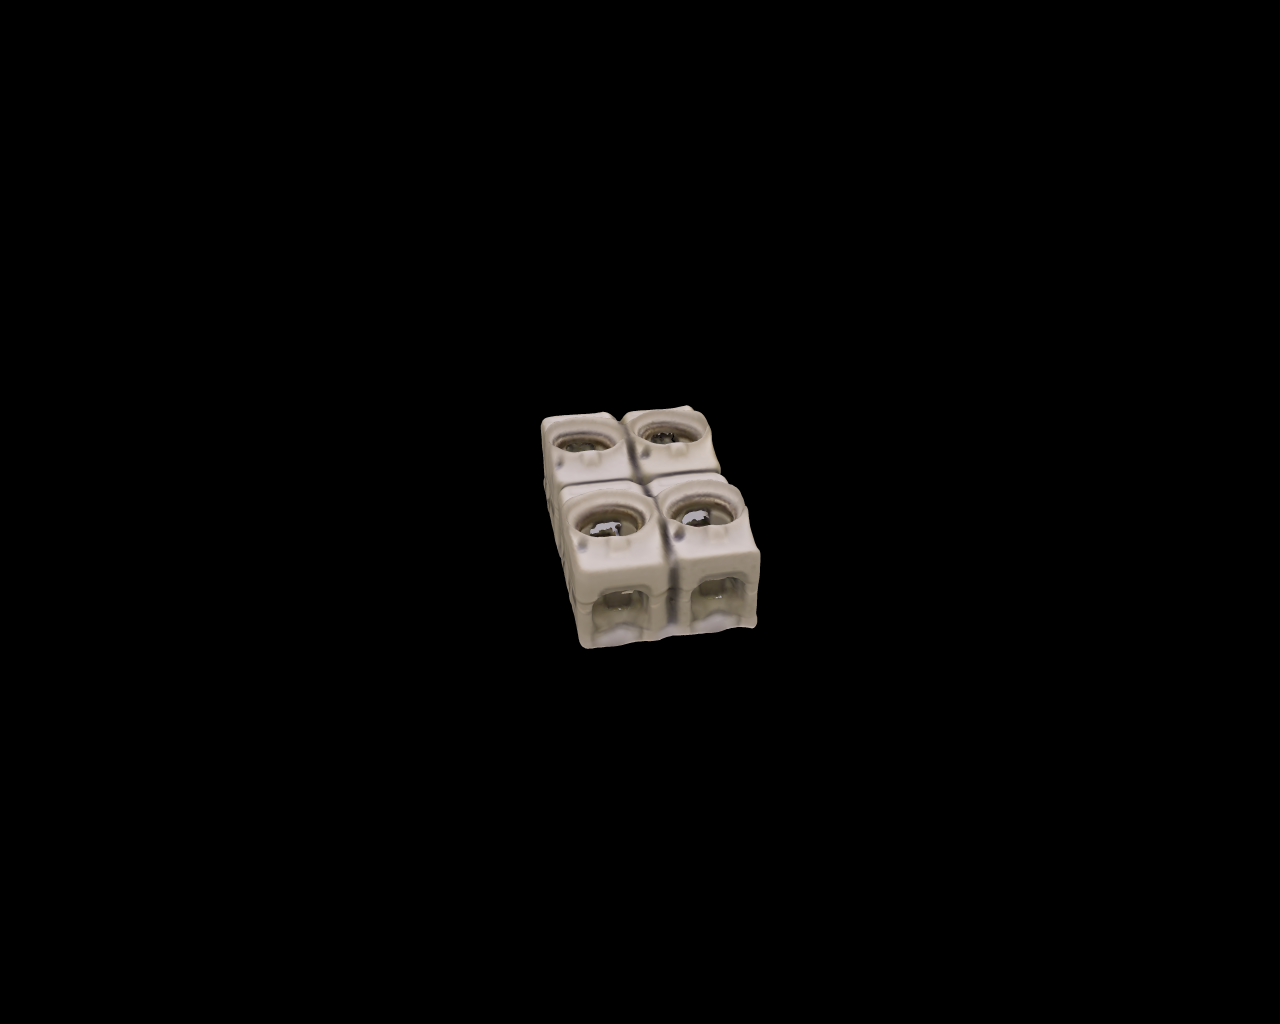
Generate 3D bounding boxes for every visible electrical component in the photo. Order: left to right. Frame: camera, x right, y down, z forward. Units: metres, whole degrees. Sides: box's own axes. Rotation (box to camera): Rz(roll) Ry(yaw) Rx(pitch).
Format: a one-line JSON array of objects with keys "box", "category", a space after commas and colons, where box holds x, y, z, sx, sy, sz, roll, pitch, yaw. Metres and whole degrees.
[{"box": [0.001, -0.003, 0.650, 0.105, 0.060, 0.186, -6, 33, -9], "category": "electrical component"}]
